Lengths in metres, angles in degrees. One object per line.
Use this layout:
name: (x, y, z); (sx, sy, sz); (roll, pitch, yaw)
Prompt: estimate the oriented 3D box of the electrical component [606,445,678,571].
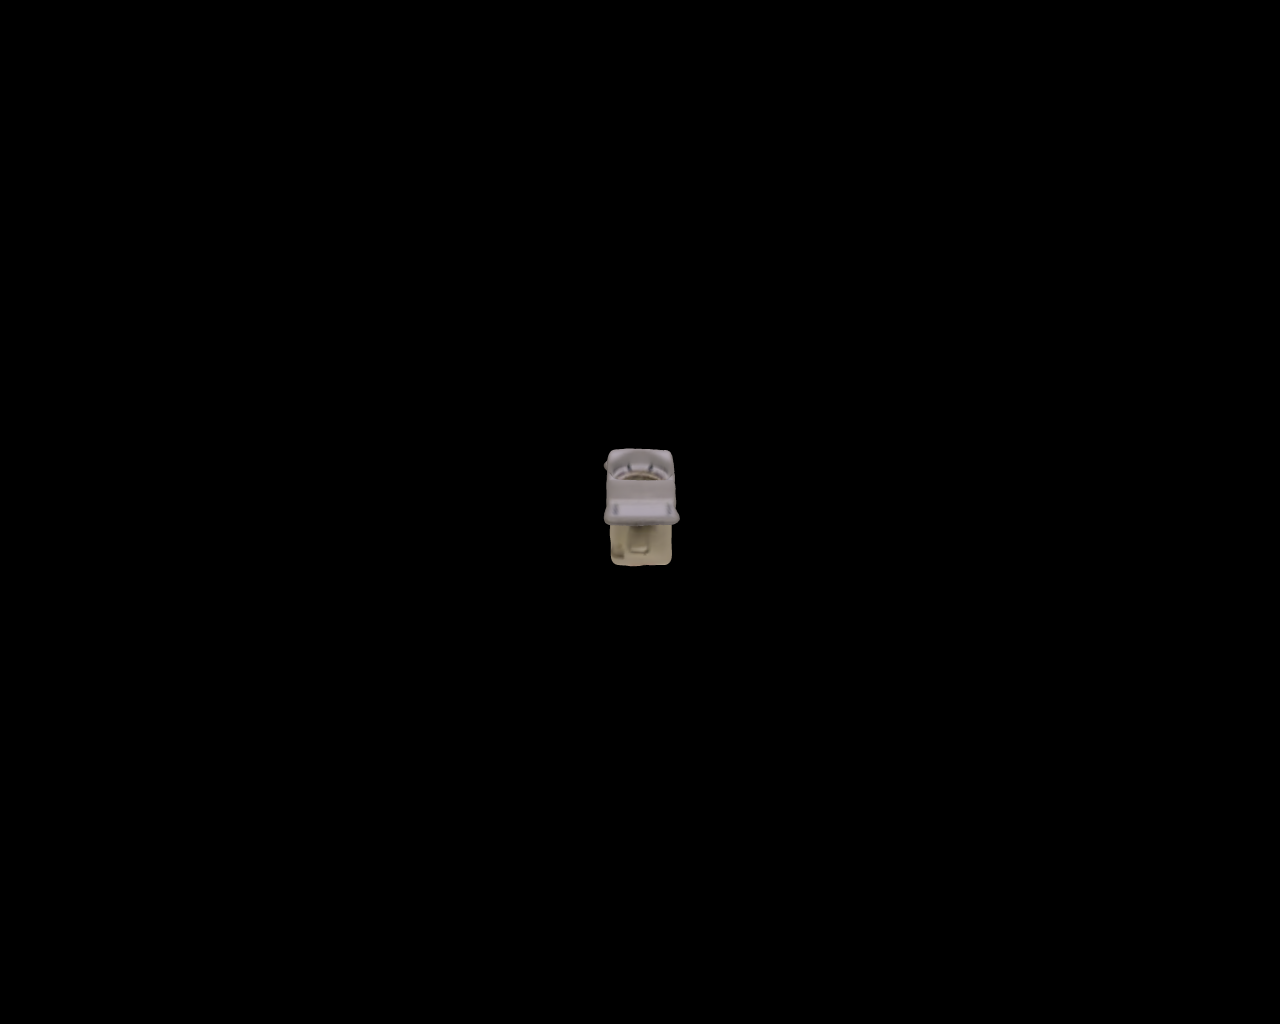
electrical component: (0.001, -0.003, 0.650); (0.042, 0.063, 0.081); (0, 29, 0)
